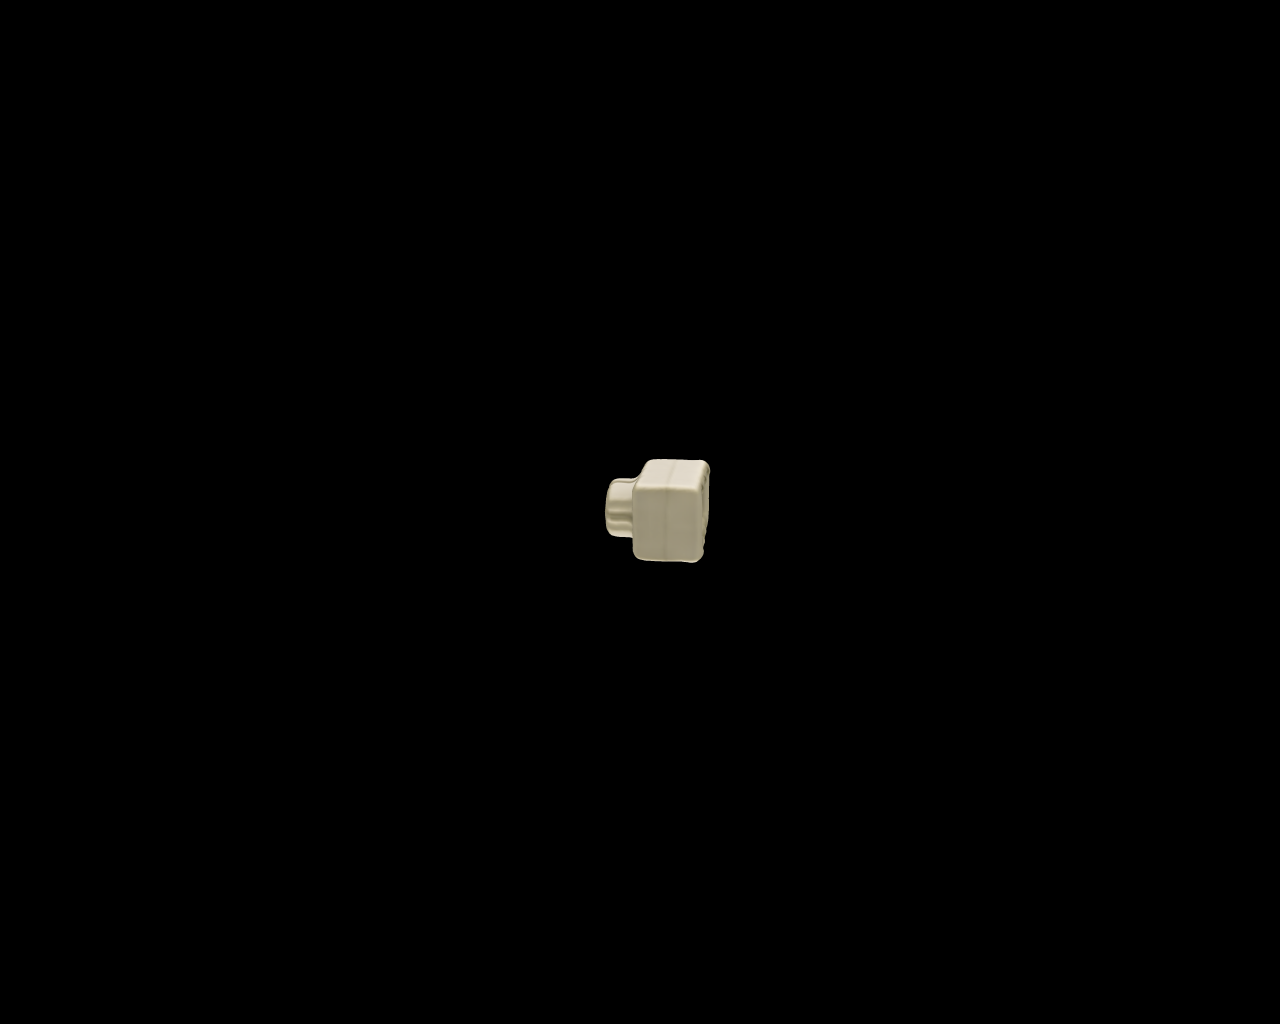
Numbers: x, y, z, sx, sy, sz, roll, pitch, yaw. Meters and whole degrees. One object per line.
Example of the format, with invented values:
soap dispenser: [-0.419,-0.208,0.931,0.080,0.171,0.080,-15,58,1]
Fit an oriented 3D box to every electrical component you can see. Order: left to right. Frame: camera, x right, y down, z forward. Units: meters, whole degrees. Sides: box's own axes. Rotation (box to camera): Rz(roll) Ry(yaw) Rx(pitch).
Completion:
electrical component: [0.001,-0.003,0.650,0.077,0.047,0.066,2,18,7]
